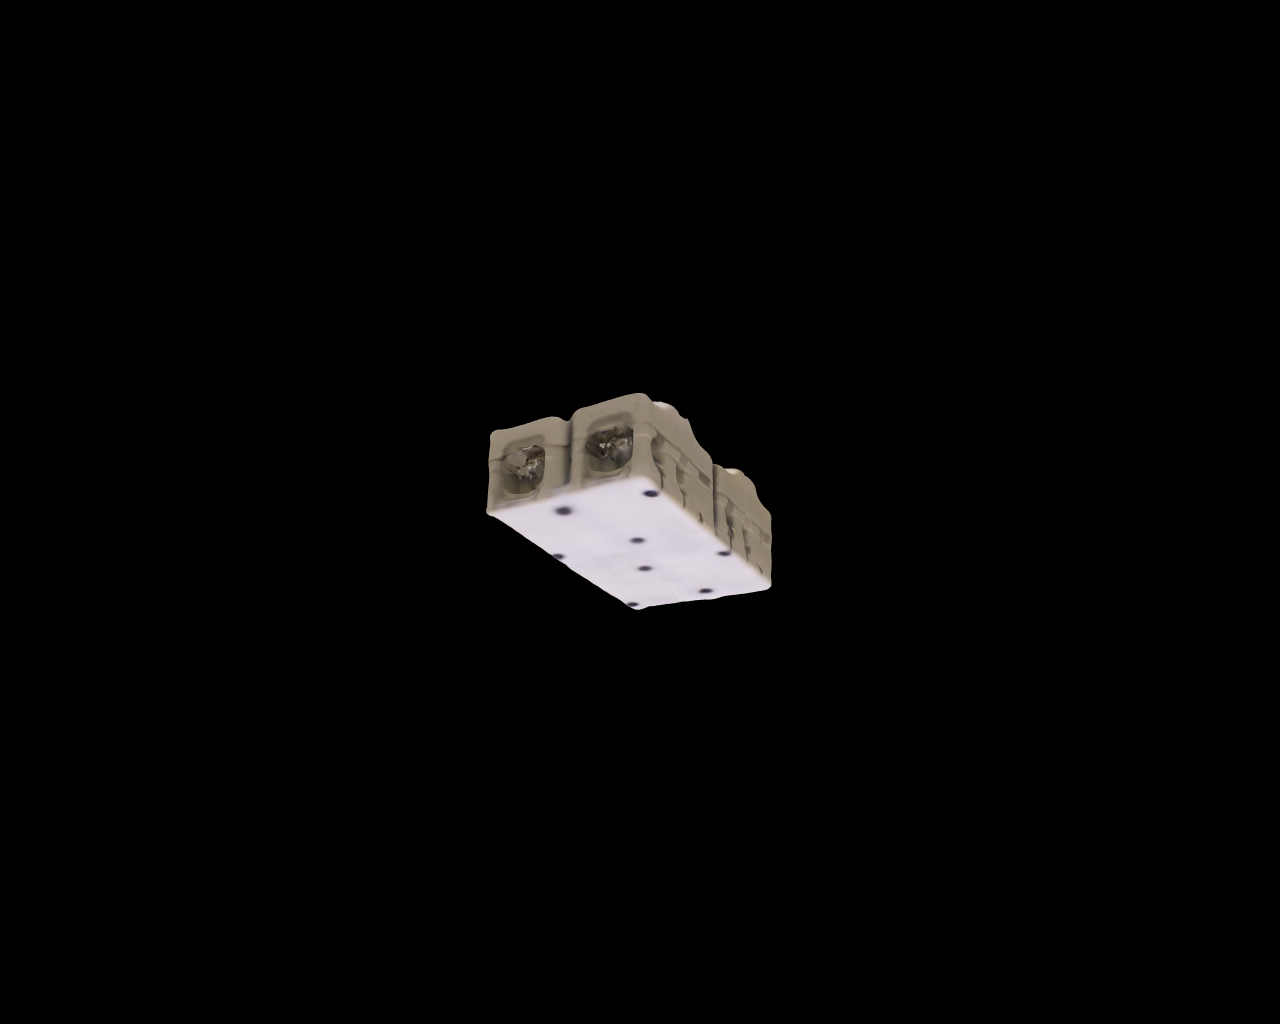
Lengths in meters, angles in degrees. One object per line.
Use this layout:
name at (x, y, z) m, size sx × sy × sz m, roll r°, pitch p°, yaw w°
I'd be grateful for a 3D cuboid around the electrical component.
electrical component at (0.001, -0.003, 0.650) m, size 0.105 × 0.060 × 0.186 m, roll -12°, pitch -27°, yaw 25°
